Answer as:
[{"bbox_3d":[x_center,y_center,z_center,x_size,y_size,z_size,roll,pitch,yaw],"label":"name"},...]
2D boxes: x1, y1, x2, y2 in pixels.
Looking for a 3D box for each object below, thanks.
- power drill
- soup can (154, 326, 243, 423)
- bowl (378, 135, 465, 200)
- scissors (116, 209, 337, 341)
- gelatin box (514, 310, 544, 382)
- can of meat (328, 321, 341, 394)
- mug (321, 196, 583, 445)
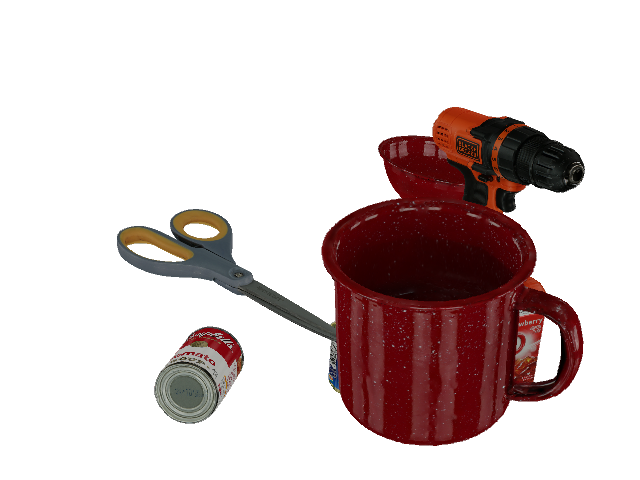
[{"bbox_3d":[0.177,-0.023,1.006,0.057,0.188,0.185,-16,27,-25],"label":"power drill"},{"bbox_3d":[-0.125,0.138,1.101,0.068,0.068,0.102,0,16,11],"label":"soup can"},{"bbox_3d":[0.143,-0.073,1.265,0.162,0.055,0.162,8,24,-4],"label":"bowl"},{"bbox_3d":[-0.057,0.019,0.789,0.202,0.016,0.096,17,34,22],"label":"scissors"},{"bbox_3d":[0.128,0.088,0.837,0.089,0.073,0.030,-9,30,-20],"label":"gelatin box"},{"bbox_3d":[0.061,0.152,1.415,0.102,0.084,0.057,-6,26,-21],"label":"can of meat"},{"bbox_3d":[0.059,0.039,0.478,0.117,0.081,0.093,11,33,21],"label":"mug"}]
